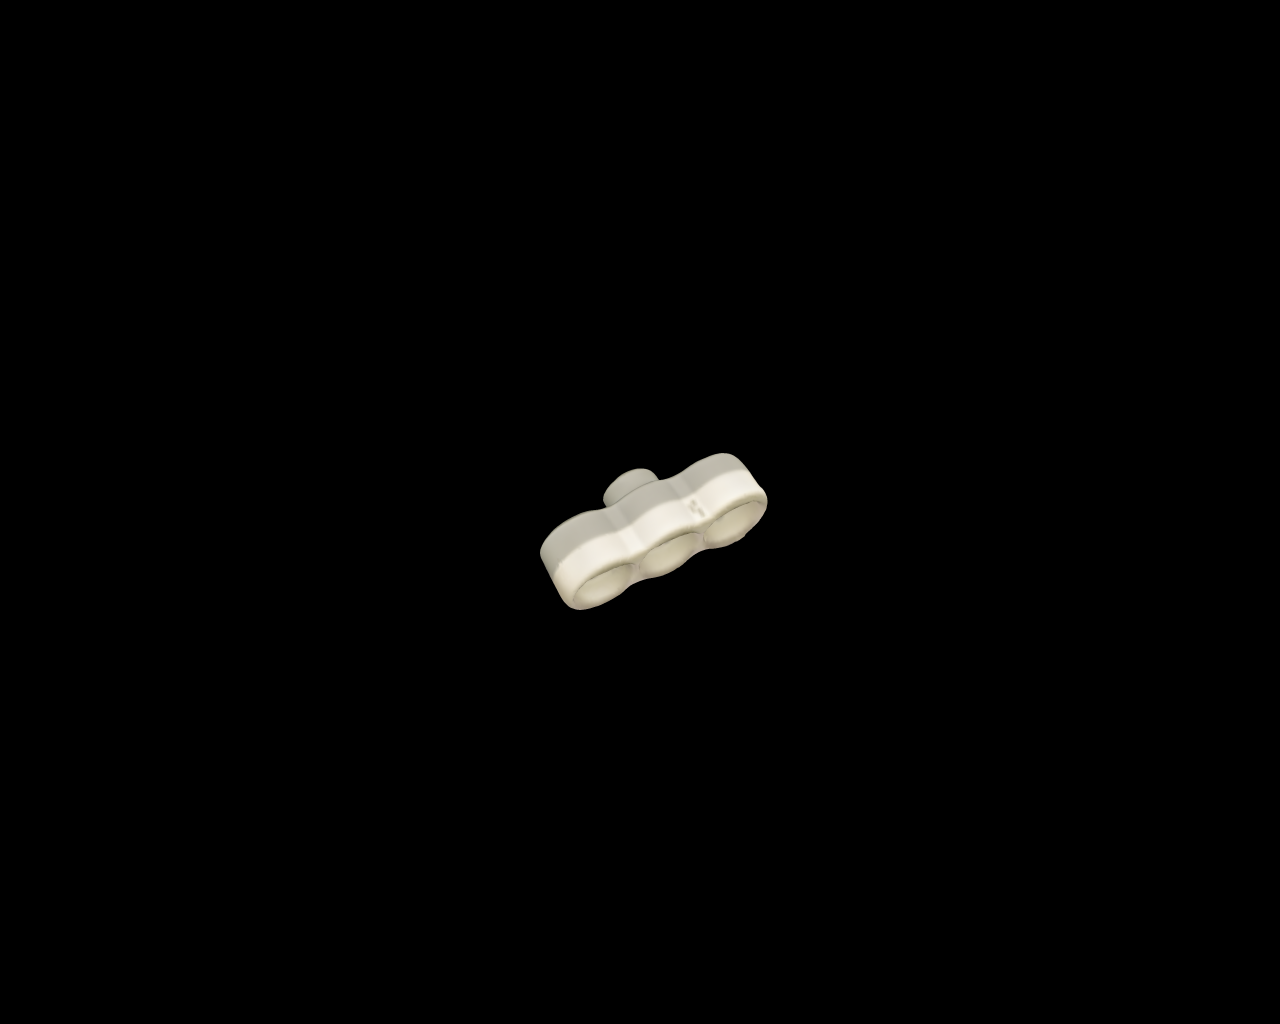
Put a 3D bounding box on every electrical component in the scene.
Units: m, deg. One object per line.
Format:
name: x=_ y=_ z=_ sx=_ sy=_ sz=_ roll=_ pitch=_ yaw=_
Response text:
electrical component: x=0.001 y=-0.003 z=0.650 sx=0.138 sy=0.074 sz=0.052 roll=-25 pitch=-27 yaw=-14
